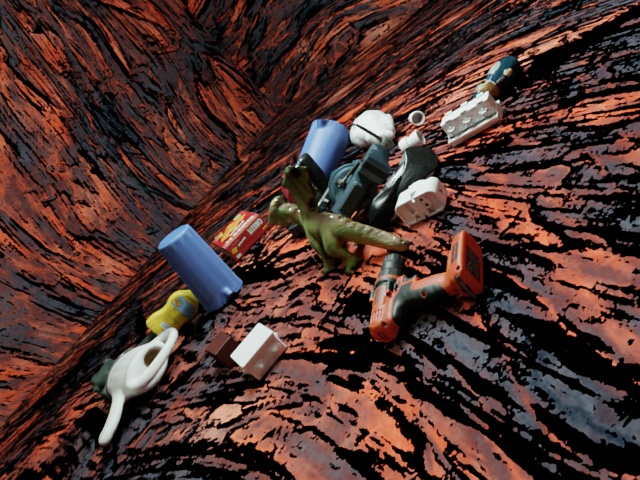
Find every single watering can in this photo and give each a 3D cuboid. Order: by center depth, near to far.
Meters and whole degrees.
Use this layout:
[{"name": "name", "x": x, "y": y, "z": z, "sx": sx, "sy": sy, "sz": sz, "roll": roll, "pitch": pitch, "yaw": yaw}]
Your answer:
[{"name": "watering can", "x": -0.499, "y": 0.377, "z": 1.355, "sx": 0.221, "sy": 0.103, "sz": 0.355, "roll": -26, "pitch": 25, "yaw": 42}]

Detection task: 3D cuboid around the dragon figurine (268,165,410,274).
[{"name": "dragon figurine", "x": 0.003, "y": -0.055, "z": 1.089, "sx": 0.124, "sy": 0.241, "sz": 0.407, "roll": -47, "pitch": 17, "yaw": -27}]

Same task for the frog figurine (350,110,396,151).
[{"name": "frog figurine", "x": 0.156, "y": -0.321, "z": 1.519, "sx": 0.137, "sy": 0.122, "sz": 0.161, "roll": -21, "pitch": 11, "yaw": 6}]
